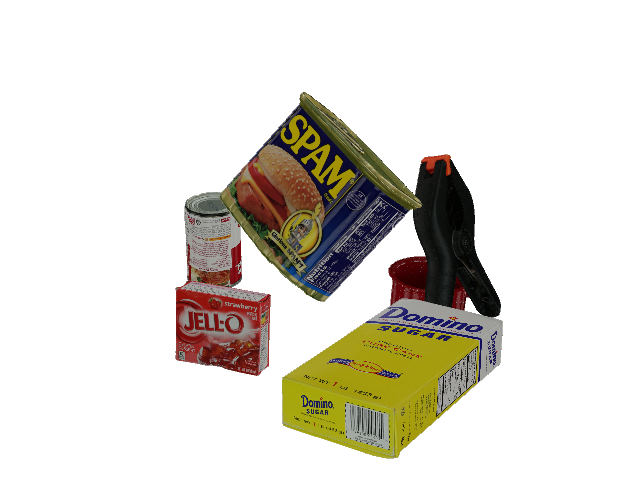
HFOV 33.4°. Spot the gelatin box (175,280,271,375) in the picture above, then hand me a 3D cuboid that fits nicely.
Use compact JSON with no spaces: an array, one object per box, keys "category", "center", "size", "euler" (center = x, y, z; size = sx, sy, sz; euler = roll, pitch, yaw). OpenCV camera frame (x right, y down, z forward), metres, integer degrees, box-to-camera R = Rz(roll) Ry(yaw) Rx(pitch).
[{"category":"gelatin box","center":[-0.092,0.081,0.998],"size":[0.089,0.073,0.030],"euler":[9,18,19]}]

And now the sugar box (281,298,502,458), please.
[{"category":"sugar box","center":[0.058,0.095,0.792],"size":[0.093,0.048,0.175],"euler":[12,25,30]}]

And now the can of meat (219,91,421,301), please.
[{"category":"can of meat","center":[-0.003,-0.026,0.645],"size":[0.057,0.084,0.102],"euler":[29,17,-50]}]

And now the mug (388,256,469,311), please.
[{"category":"mug","center":[0.130,0.075,1.179],"size":[0.117,0.081,0.093],"euler":[9,24,12]}]

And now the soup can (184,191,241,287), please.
[{"category":"soup can","center":[-0.130,0.000,1.295],"size":[0.068,0.102,0.068],"euler":[1,26,0]}]

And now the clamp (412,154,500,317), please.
[{"category":"clamp","center":[0.113,0.012,0.968],"size":[0.039,0.171,0.120],"euler":[-10,14,33]}]
